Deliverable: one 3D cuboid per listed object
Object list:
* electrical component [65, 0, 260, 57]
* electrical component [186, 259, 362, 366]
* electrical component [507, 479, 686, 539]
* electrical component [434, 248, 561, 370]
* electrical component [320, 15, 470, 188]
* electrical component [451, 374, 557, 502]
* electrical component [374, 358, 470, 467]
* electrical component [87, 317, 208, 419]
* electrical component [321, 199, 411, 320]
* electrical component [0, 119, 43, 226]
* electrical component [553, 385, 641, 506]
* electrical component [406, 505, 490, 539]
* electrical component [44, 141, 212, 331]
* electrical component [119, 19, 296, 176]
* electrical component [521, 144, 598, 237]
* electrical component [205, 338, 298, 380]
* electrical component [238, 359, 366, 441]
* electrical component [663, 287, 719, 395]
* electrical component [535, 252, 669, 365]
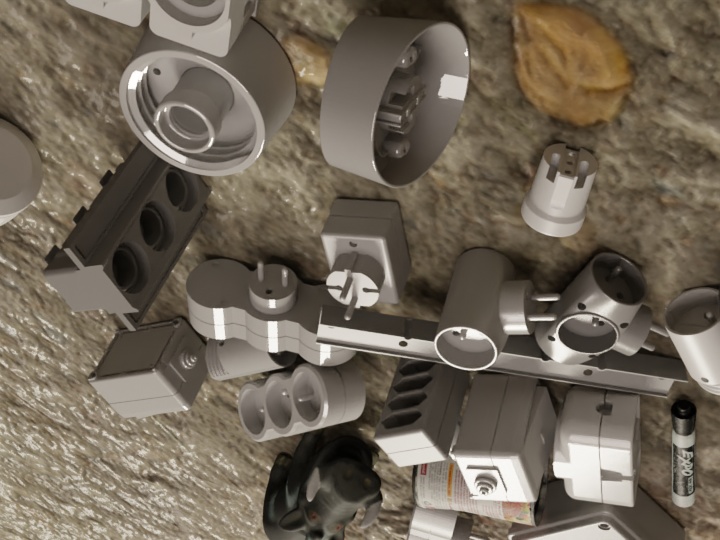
[{"bbox_3d":[-0.103,-0.214,0.579,0.105,0.060,0.186,20,139,2],"label":"electrical component"},{"bbox_3d":[-0.066,0.021,0.817,0.138,0.052,0.073,13,138,9],"label":"electrical component"},{"bbox_3d":[0.203,0.228,0.919,0.109,0.056,0.109,42,135,-22],"label":"electrical component"},{"bbox_3d":[0.097,0.026,0.735,0.079,0.077,0.043,-2,133,22],"label":"electrical component"},{"bbox_3d":[0.019,-0.099,0.625,0.064,0.099,0.099,15,139,17],"label":"electrical component"},{"bbox_3d":[0.113,0.134,0.827,0.061,0.096,0.061,-3,133,25],"label":"electrical component"},{"bbox_3d":[0.059,0.119,0.845,0.047,0.083,0.075,-16,127,35],"label":"electrical component"},{"bbox_3d":[-0.172,0.087,0.925,0.096,0.061,0.061,-11,129,32],"label":"electrical component"},{"bbox_3d":[0.000,0.000,0.749,0.047,0.076,0.065,4,136,19],"label":"electrical component"},{"bbox_3d":[-0.281,-0.070,0.794,0.080,0.080,0.051,39,141,-18],"label":"electrical component"},{"bbox_3d":[0.184,0.136,0.832,0.059,0.053,0.095,4,136,19],"label":"electrical component"},{"bbox_3d":[0.083,0.243,0.989,0.074,0.052,0.138,15,139,7],"label":"electrical component"},{"bbox_3d":[-0.163,-0.028,0.756,0.063,0.121,0.078,-6,132,31],"label":"electrical component"},{"bbox_3d":[-0.102,-0.109,0.689,0.108,0.060,0.108,12,138,11],"label":"electrical component"},{"bbox_3d":[0.125,-0.050,0.672,0.040,0.040,0.046,16,132,6],"label":"electrical component"},{"bbox_3d":[-0.095,0.065,0.883,0.081,0.043,0.043,-15,127,34],"label":"electrical component"},{"bbox_3d":[-0.037,0.105,0.891,0.074,0.052,0.138,-8,171,-37],"label":"electrical component"},{"bbox_3d":[0.241,0.055,0.730,0.043,0.043,0.081,-12,128,33],"label":"electrical component"},{"bbox_3d":[0.173,0.035,0.737,0.079,0.044,0.077,23,138,-8],"label":"electrical component"}]
